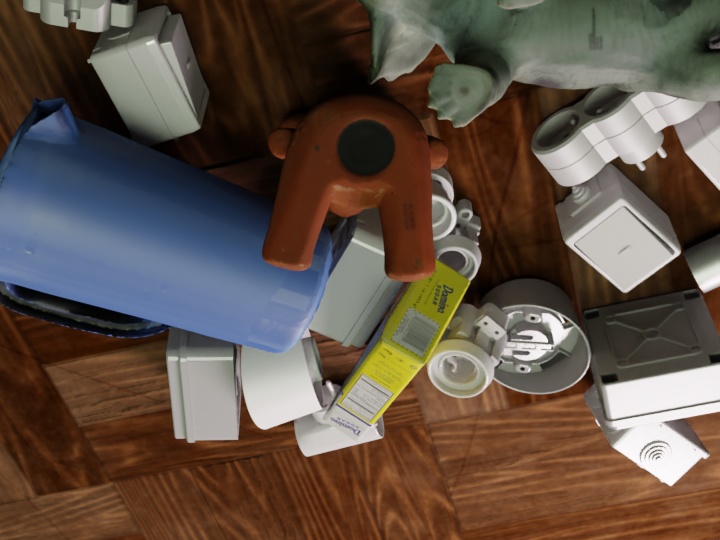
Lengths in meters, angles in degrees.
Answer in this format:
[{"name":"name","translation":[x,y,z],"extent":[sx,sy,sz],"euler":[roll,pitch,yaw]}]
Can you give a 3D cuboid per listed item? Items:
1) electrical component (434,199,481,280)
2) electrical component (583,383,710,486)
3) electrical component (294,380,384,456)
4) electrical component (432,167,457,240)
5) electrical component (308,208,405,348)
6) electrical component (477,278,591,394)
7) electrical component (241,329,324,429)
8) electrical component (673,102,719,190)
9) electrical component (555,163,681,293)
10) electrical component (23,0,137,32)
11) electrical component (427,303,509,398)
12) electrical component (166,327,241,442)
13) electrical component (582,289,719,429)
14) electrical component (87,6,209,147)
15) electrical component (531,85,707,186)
[{"name":"electrical component","translation":[0.076,-0.019,0.898],"extent":[0.048,0.055,0.066],"euler":[22,124,-15]},{"name":"electrical component","translation":[0.261,0.141,0.991],"extent":[0.100,0.099,0.048],"euler":[34,107,-23]},{"name":"electrical component","translation":[-0.026,0.135,1.021],"extent":[0.077,0.043,0.079],"euler":[-16,125,12]},{"name":"electrical component","translation":[0.054,-0.057,0.870],"extent":[0.045,0.055,0.045],"euler":[0,127,0]},{"name":"electrical component","translation":[0.000,0.000,0.899],"extent":[0.057,0.078,0.113],"euler":[24,123,-13]},{"name":"electrical component","translation":[0.149,0.058,0.950],"extent":[0.099,0.064,0.099],"euler":[0,127,1]},{"name":"electrical component","translation":[-0.068,0.086,0.951],"extent":[0.064,0.099,0.099],"euler":[-14,126,3]},{"name":"electrical component","translation":[0.298,-0.106,0.836],"extent":[0.077,0.047,0.066],"euler":[-37,118,25]},{"name":"electrical component","translation":[0.208,-0.035,0.881],"extent":[0.096,0.061,0.062],"euler":[37,119,-24]},{"name":"electrical component","translation":[-0.197,-0.208,0.758],"extent":[0.078,0.058,0.057],"euler":[9,129,-5]},{"name":"electrical component","translation":[0.089,0.071,0.915],"extent":[0.058,0.057,0.078],"euler":[39,127,-10]},{"name":"electrical component","translation":[-0.139,0.092,0.969],"extent":[0.057,0.078,0.113],"euler":[0,127,-3]},{"name":"electrical component","translation":[0.257,0.076,0.935],"extent":[0.109,0.108,0.056],"euler":[-12,123,9]},{"name":"electrical component","translation":[-0.150,-0.140,0.806],"extent":[0.061,0.061,0.096],"euler":[-16,125,12]},{"name":"electrical component","translation":[0.210,-0.108,0.833],"extent":[0.138,0.052,0.073],"euler":[-32,120,22]}]
